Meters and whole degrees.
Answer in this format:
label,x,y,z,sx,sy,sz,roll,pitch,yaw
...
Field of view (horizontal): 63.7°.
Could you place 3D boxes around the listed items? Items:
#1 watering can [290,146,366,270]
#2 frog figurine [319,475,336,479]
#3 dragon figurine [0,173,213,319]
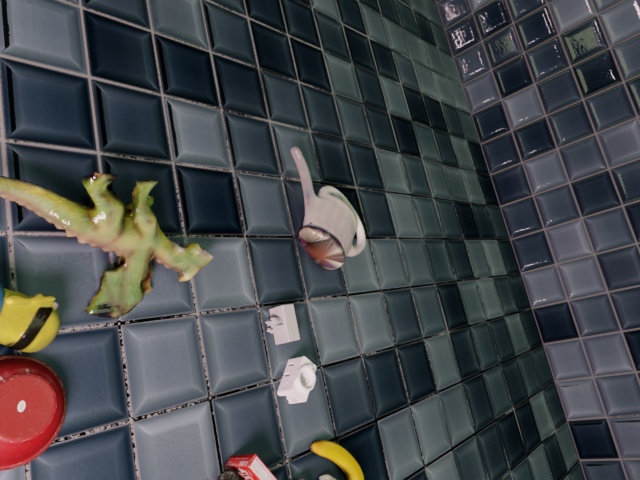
label,x,y,z,sx,sy,sz,roll,pitch,yaw
watering can,0.004,-0.069,1.372,0.103,0.230,0.343,-23,-59,38
frog figurine,0.016,0.577,1.079,0.123,0.163,0.134,-33,-43,-1
dragon figurine,-0.368,0.016,0.910,0.121,0.244,0.411,-13,-8,41
